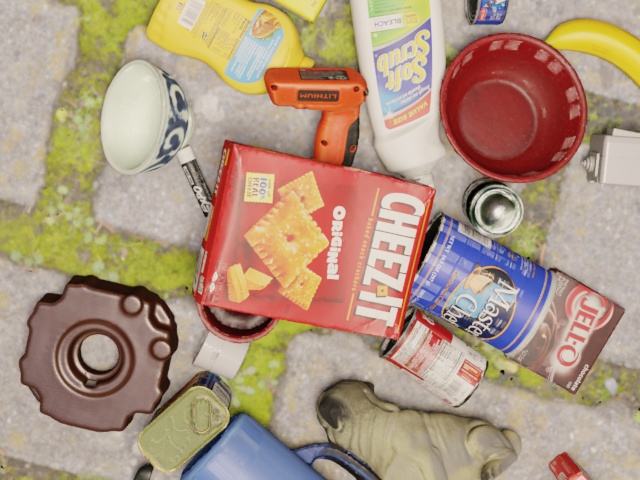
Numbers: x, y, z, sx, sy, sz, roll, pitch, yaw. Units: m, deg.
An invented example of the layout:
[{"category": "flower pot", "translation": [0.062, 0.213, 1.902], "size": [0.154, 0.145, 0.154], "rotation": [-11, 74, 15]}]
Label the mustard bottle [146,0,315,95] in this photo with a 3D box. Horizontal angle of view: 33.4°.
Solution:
[{"category": "mustard bottle", "translation": [-0.080, -0.209, 1.131], "size": [0.191, 0.058, 0.096], "rotation": [30, 98, -3]}]

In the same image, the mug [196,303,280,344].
[{"category": "mug", "translation": [-0.074, 0.050, 1.153], "size": [0.117, 0.081, 0.093], "rotation": [-40, 95, 5]}]

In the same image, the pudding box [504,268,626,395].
[{"category": "pudding box", "translation": [0.268, 0.100, 1.180], "size": [0.090, 0.039, 0.113], "rotation": [29, 97, -5]}]

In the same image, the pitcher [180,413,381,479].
[{"category": "pitcher", "translation": [-0.027, 0.299, 1.172], "size": [0.243, 0.149, 0.145], "rotation": [43, 111, -2]}]

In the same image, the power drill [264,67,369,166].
[{"category": "power drill", "translation": [-0.022, -0.086, 1.124], "size": [0.184, 0.057, 0.188], "rotation": [-2, 118, -8]}]

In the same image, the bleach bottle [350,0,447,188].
[{"category": "bleach bottle", "translation": [0.095, -0.175, 1.135], "size": [0.102, 0.068, 0.251], "rotation": [-10, 100, 2]}]

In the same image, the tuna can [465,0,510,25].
[{"category": "tuna can", "translation": [0.174, -0.267, 1.110], "size": [0.033, 0.086, 0.086], "rotation": [0, 97, -2]}]

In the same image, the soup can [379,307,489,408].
[{"category": "soup can", "translation": [0.125, 0.129, 1.170], "size": [0.102, 0.068, 0.068], "rotation": [35, 96, -5]}]

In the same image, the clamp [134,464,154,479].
[{"category": "clamp", "translation": [-0.206, 0.349, 1.214], "size": [0.120, 0.039, 0.171], "rotation": [43, 102, 0]}]

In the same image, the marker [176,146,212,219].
[{"category": "marker", "translation": [-0.126, -0.045, 1.173], "size": [0.020, 0.020, 0.121], "rotation": [-23, 97, 3]}]

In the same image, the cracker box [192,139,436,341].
[{"category": "cracker box", "translation": [-0.007, 0.001, 1.073], "size": [0.213, 0.072, 0.164], "rotation": [12, 97, -14]}]

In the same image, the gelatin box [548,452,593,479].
[{"category": "gelatin box", "translation": [0.299, 0.285, 1.186], "size": [0.030, 0.073, 0.089], "rotation": [-44, 95, 5]}]

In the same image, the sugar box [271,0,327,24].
[{"category": "sugar box", "translation": [-0.061, -0.312, 1.125], "size": [0.176, 0.048, 0.093], "rotation": [29, 96, -5]}]

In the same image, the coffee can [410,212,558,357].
[{"category": "coffee can", "translation": [0.167, 0.047, 1.141], "size": [0.140, 0.103, 0.103], "rotation": [28, 96, -3]}]

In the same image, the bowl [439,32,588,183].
[{"category": "bowl", "translation": [0.197, -0.134, 1.129], "size": [0.162, 0.055, 0.162], "rotation": [1, 82, -10]}]

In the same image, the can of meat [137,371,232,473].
[{"category": "can of meat", "translation": [-0.145, 0.196, 1.171], "size": [0.102, 0.084, 0.057], "rotation": [-42, 95, 5]}]

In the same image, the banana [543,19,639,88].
[{"category": "banana", "translation": [0.325, -0.186, 1.147], "size": [0.198, 0.037, 0.070], "rotation": [28, 113, -2]}]
